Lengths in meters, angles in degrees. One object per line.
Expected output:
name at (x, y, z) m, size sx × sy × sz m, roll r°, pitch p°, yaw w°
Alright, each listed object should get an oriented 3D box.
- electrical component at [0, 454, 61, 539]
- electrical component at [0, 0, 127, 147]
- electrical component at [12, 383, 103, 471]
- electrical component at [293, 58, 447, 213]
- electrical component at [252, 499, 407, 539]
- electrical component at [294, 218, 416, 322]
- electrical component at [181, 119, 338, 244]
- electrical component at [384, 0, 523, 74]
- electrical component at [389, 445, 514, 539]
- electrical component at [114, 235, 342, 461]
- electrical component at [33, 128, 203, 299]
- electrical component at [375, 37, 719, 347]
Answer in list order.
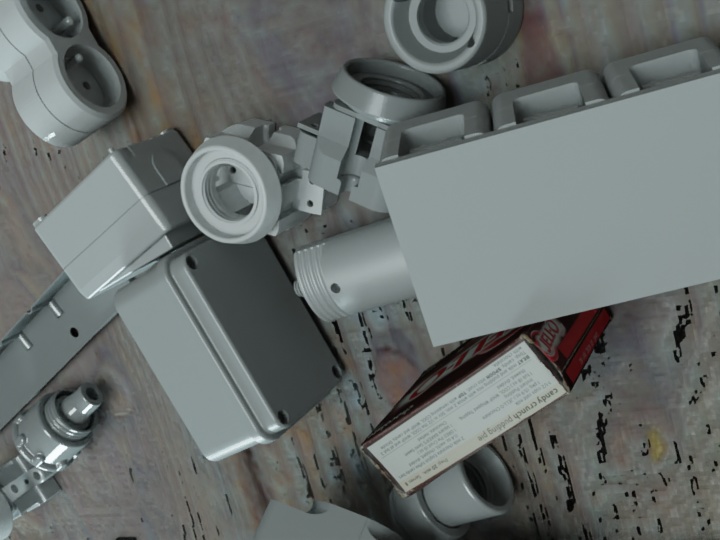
electrical component at (-0.247, 0.156, 0.739) m, size 0.066 × 0.055 × 0.048 m, roll -31°, pitch 93°, yaw 31°
electrical component at (-0.198, -0.132, 0.614) m, size 0.074 × 0.052 × 0.138 m, roll -26°, pitch 95°, yaw 31°
electrical component at (-0.192, 0.097, 0.699) m, size 0.062 × 0.048 × 0.048 m, roll -42°, pitch 87°, yaw 25°
electrical component at (0.010, -0.068, 0.531) m, size 0.078 × 0.058 × 0.057 m, roll 25°, pitch 120°, yaw 17°
electrical component at (0.037, 0.186, 0.574) m, size 0.186 × 0.060 × 0.105 m, roll 17°, pitch 158°, yaw 20°
electrical component at (0.000, 0.000, 0.568) m, size 0.081 × 0.043 × 0.043 m, roll -17°, pitch 100°, yaw 30°
electrical component at (-0.058, -0.047, 0.572) m, size 0.078 × 0.057 × 0.058 m, roll 16°, pitch 114°, yaw 21°
electrical component at (0.043, -0.120, 0.502) m, size 0.055 × 0.047 × 0.055 m, roll 9°, pitch 112°, yaw 23°
electrical component at (0.049, 0.123, 0.587) m, size 0.055 × 0.045 × 0.045 m, roll -38°, pitch 89°, yaw 32°
electrical component at (-0.071, 0.038, 0.597) m, size 0.057 × 0.078 × 0.113 m, roll -28°, pitch 94°, yaw 34°
electrical component at (-0.133, -0.026, 0.614) m, size 0.096 × 0.062 × 0.061 m, roll -36°, pitch 90°, yaw 31°
electrical component at (0.092, -0.035, 0.472) m, size 0.150 × 0.061 × 0.089 m, roll -14°, pitch 113°, yaw 12°
